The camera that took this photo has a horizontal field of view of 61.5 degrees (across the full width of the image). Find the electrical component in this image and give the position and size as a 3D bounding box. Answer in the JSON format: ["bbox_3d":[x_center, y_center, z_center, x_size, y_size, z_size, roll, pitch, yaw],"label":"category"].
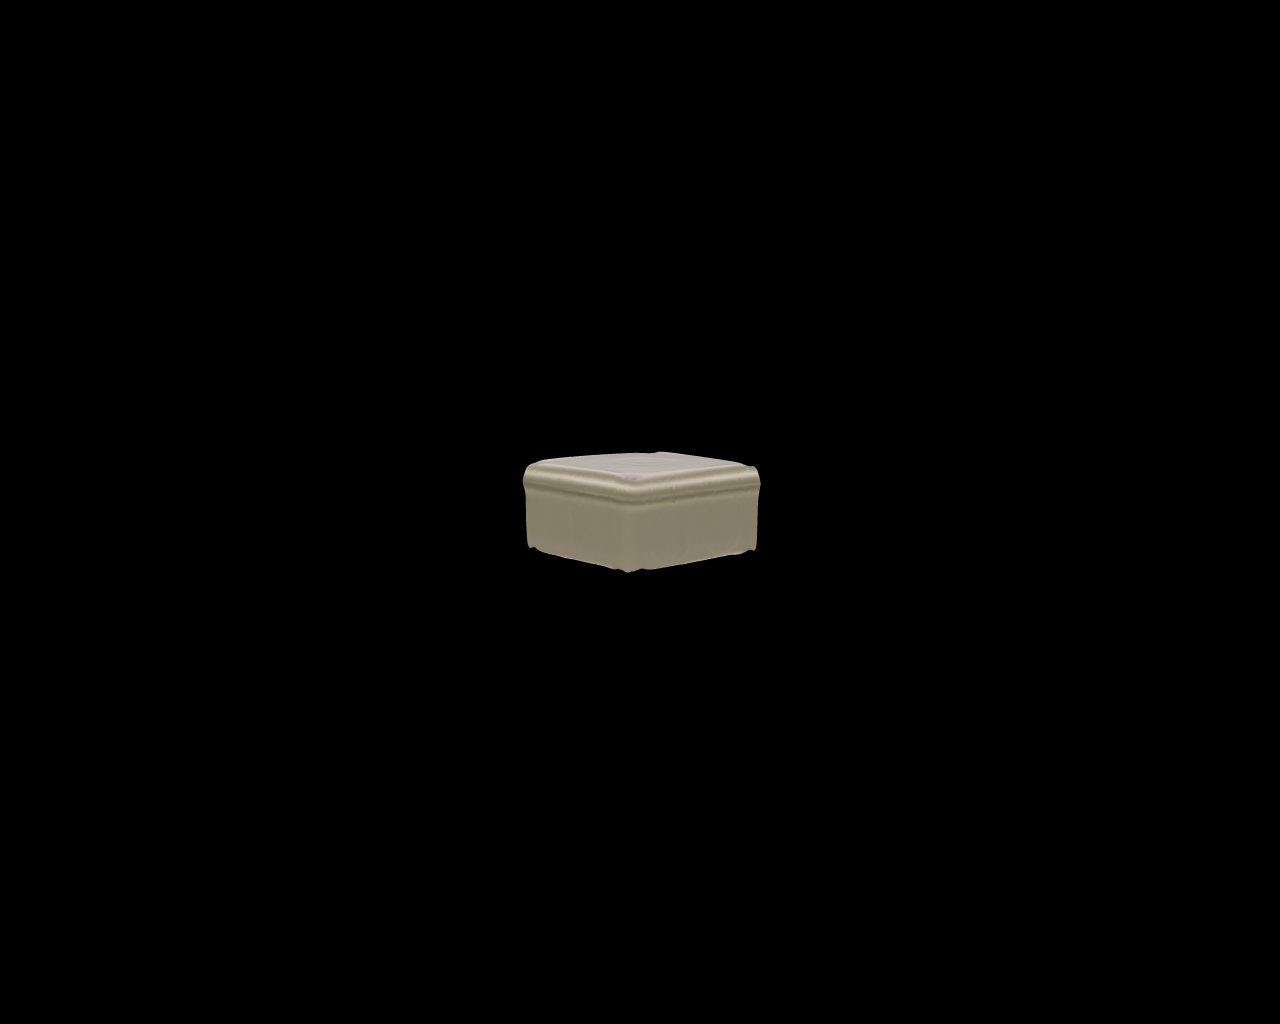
[{"bbox_3d":[0.001,-0.003,0.650,0.109,0.056,0.109,-7,12,-39],"label":"electrical component"}]
